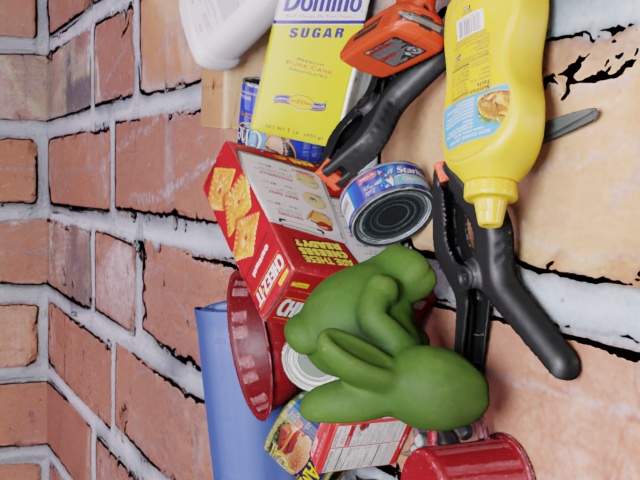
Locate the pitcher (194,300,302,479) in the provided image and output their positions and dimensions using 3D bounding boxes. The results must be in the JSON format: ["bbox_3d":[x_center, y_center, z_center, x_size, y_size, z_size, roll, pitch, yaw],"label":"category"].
[{"bbox_3d":[-0.070,0.190,1.263,0.149,0.145,0.243,-142,49,-86],"label":"pitcher"}]

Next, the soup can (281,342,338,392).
[{"bbox_3d":[0.006,0.097,1.044,0.102,0.068,0.068,-59,-19,-65],"label":"soup can"}]

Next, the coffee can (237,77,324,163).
[{"bbox_3d":[-0.044,-0.108,1.208,0.103,0.102,0.140,-145,57,-61],"label":"coffee can"}]

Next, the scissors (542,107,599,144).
[{"bbox_3d":[0.157,-0.059,0.862,0.202,0.016,0.096,-164,73,-65],"label":"scissors"}]

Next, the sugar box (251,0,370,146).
[{"bbox_3d":[-0.009,-0.192,1.109,0.048,0.093,0.176,-100,22,-72],"label":"sugar box"}]

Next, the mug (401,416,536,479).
[{"bbox_3d":[0.118,0.196,0.878,0.093,0.081,0.117,158,109,-65],"label":"mug"}]

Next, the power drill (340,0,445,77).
[{"bbox_3d":[0.069,-0.245,0.950,0.185,0.057,0.187,-15,62,62],"label":"power drill"}]

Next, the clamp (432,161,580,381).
[{"bbox_3d":[0.131,0.037,0.885,0.165,0.036,0.210,-46,57,58],"label":"clamp"}]

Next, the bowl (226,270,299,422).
[{"bbox_3d":[-0.052,0.108,1.133,0.162,0.055,0.162,171,90,-72],"label":"bowl"}]

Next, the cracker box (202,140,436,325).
[{"bbox_3d":[-0.007,0.001,1.042,0.072,0.163,0.214,-60,36,26],"label":"cracker box"}]

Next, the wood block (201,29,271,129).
[{"bbox_3d":[-0.092,-0.242,1.331,0.091,0.090,0.206,-164,75,-64],"label":"wood block"}]

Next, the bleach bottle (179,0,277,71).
[{"bbox_3d":[-0.055,-0.288,1.163,0.251,0.067,0.102,-31,72,43],"label":"bleach bottle"}]

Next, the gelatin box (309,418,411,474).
[{"bbox_3d":[0.040,0.190,1.043,0.030,0.089,0.073,-117,35,-44],"label":"gelatin box"}]

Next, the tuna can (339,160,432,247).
[{"bbox_3d":[0.063,-0.032,0.990,0.086,0.086,0.034,115,144,-44],"label":"tuna can"}]

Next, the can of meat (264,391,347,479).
[{"bbox_3d":[-0.007,0.219,1.147,0.084,0.057,0.102,41,137,16],"label":"can of meat"}]

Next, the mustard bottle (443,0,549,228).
[{"bbox_3d":[0.134,-0.104,0.827,0.096,0.058,0.191,-16,66,56],"label":"mustard bottle"}]

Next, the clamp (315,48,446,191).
[{"bbox_3d":[0.060,-0.121,0.974,0.171,0.039,0.120,-61,19,-15],"label":"clamp"}]
